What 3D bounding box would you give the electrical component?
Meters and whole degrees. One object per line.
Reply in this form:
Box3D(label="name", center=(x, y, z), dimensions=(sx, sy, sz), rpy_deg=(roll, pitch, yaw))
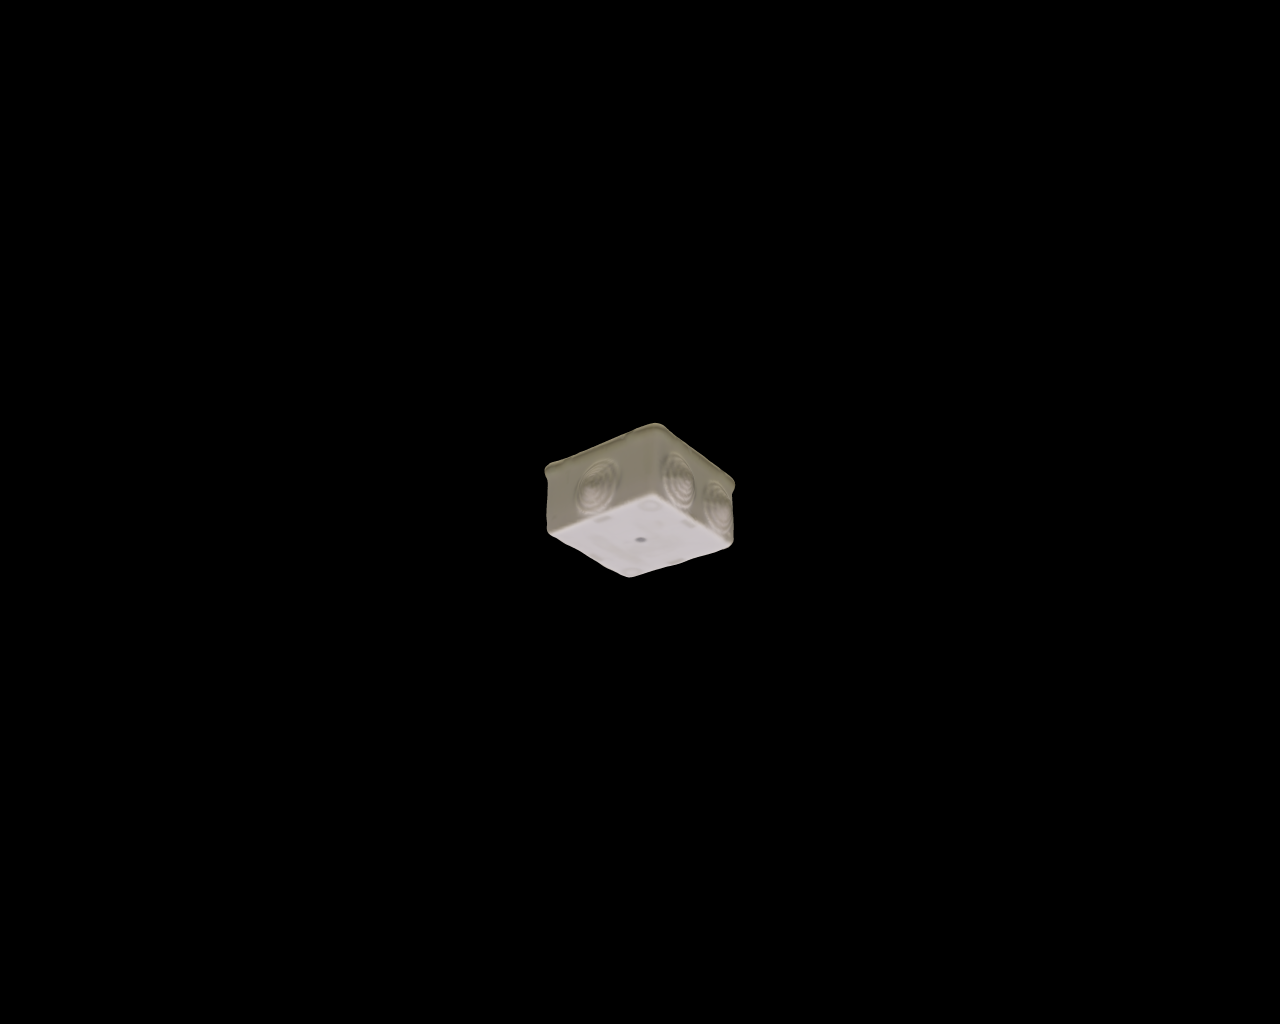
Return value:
Box3D(label="electrical component", center=(0.001, -0.003, 0.650), dimensions=(0.099, 0.048, 0.099), rpy_deg=(-19, -34, 31))
